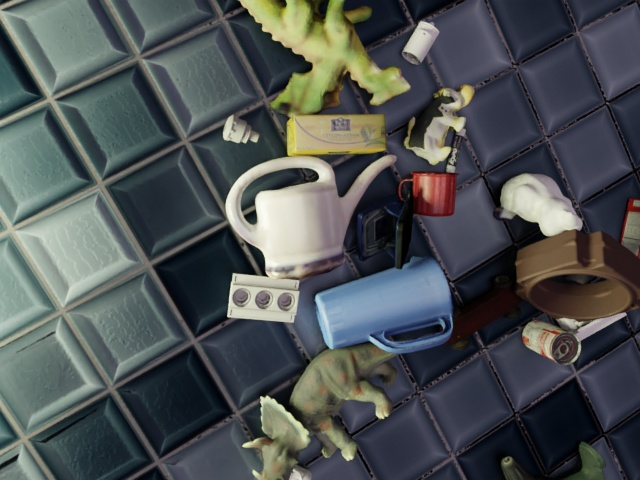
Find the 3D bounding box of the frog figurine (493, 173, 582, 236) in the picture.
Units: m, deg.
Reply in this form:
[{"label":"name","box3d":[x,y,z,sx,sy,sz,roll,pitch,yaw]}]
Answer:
[{"label":"frog figurine","box3d":[0.438,-0.073,1.014,0.137,0.160,0.123,18,91,-14]}]

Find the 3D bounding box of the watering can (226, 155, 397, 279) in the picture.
[{"label":"watering can","box3d":[0.003,-0.048,0.955,0.349,0.104,0.223,-10,97,-21]}]

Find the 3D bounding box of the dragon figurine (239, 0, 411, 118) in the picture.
[{"label":"dragon figurine","box3d":[-0.031,-0.341,0.936,0.410,0.123,0.241,10,100,-4]}]
